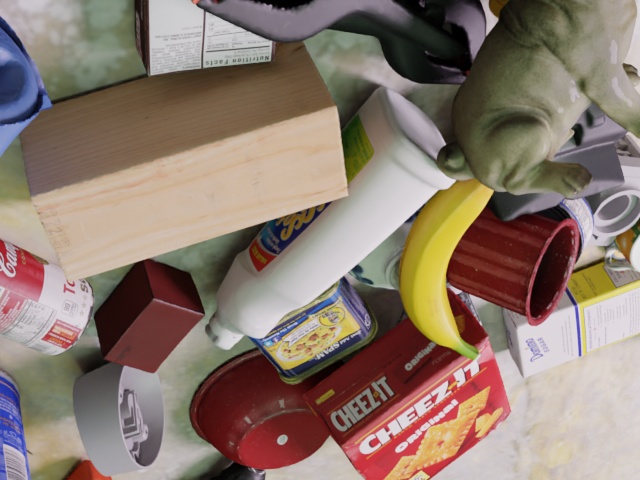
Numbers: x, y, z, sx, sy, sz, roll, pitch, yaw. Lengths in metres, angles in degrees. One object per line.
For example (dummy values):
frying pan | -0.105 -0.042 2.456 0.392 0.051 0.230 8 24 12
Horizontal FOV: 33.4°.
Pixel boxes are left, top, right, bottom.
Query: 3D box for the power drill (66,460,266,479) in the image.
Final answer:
power drill | -0.167 0.270 1.070 0.187 0.057 0.185 21 122 -37

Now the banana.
banana | 0.097 0.018 0.840 0.069 0.037 0.198 1 133 4

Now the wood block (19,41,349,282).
wood block | -0.095 -0.058 0.747 0.206 0.091 0.090 -18 138 -7

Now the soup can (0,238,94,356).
soup can | -0.230 0.041 0.804 0.069 0.068 0.102 -41 135 18

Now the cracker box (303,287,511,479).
cracker box | 0.092 0.158 1.011 0.164 0.072 0.213 -37 149 -5

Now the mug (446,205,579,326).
mug | 0.161 0.018 0.890 0.093 0.082 0.117 -65 150 -7

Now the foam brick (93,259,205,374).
foam brick | -0.141 0.062 0.876 0.052 0.051 0.078 24 120 -37

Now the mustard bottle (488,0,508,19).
mustard bottle | 0.146 -0.219 0.715 0.096 0.058 0.192 -15 137 -19

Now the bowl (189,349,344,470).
bowl | -0.041 0.172 1.029 0.162 0.055 0.162 -12 136 -12

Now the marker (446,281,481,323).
marker | 0.142 0.070 1.032 0.020 0.020 0.121 -27 138 3

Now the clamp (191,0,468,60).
clamp | 0.016 -0.183 0.662 0.209 0.036 0.165 -8 127 -23

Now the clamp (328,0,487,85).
clamp | 0.058 -0.157 0.753 0.120 0.039 0.171 -32 134 10

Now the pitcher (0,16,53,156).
pitcher | -0.293 -0.043 0.651 0.149 0.145 0.243 40 117 -10

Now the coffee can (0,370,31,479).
coffee can | -0.290 0.186 0.870 0.102 0.140 0.103 -12 137 -12

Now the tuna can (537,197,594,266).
tuna can | 0.192 -0.014 0.922 0.033 0.086 0.086 -48 154 -40

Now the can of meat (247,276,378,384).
can of meat | -0.013 0.068 0.936 0.102 0.057 0.084 -30 135 6

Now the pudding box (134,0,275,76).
pudding box | -0.073 -0.164 0.689 0.090 0.039 0.113 -10 138 -17

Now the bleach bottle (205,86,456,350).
bleach bottle | -0.005 0.001 0.836 0.068 0.102 0.251 30 116 -27

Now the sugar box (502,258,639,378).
sugar box | 0.274 0.070 1.072 0.176 0.048 0.093 -18 137 0

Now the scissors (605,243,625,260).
scissors | 0.341 -0.042 1.009 0.202 0.016 0.096 -26 138 4
